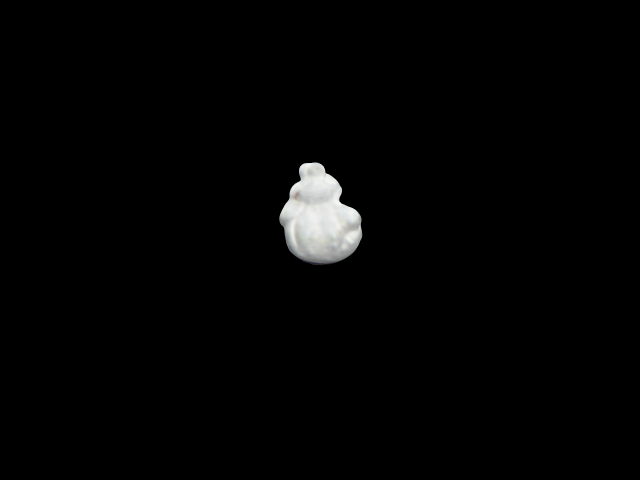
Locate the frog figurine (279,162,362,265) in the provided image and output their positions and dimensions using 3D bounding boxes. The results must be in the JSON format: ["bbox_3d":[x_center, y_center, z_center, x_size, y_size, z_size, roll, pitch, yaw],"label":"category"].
[{"bbox_3d":[0.003,-0.043,0.850,0.138,0.156,0.125,14,39,18],"label":"frog figurine"}]
